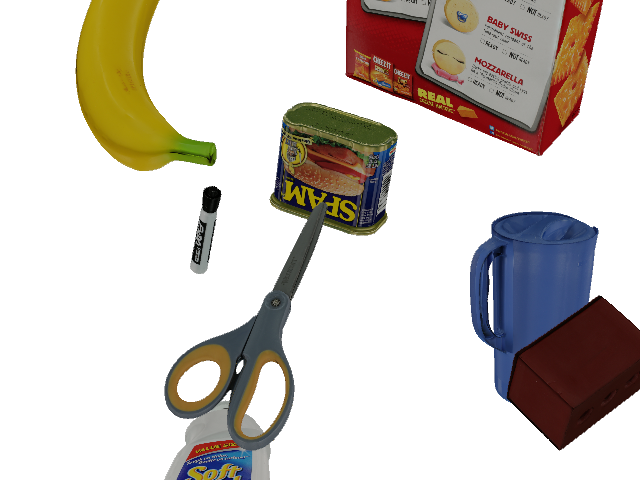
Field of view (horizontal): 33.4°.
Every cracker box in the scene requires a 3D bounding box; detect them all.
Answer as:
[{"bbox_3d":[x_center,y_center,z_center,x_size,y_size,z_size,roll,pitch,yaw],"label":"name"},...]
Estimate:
[{"bbox_3d":[0.102,-0.182,0.700,0.164,0.214,0.072,27,50,25],"label":"cracker box"}]

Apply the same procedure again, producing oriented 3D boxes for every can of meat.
[{"bbox_3d":[0.012,-0.062,0.912,0.102,0.084,0.057,19,32,19],"label":"can of meat"}]

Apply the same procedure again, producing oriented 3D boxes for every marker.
[{"bbox_3d":[-0.121,-0.011,1.122,0.020,0.020,0.121,0,-43,-16],"label":"marker"}]

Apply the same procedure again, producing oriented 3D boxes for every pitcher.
[{"bbox_3d":[0.275,0.092,1.384,0.149,0.243,0.144,5,19,16],"label":"pitcher"}]

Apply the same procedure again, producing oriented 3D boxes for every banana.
[{"bbox_3d":[-0.106,-0.105,0.611,0.069,0.198,0.037,-9,-37,-8],"label":"banana"}]

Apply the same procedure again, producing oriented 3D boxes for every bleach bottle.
[{"bbox_3d":[-0.092,0.212,0.875,0.102,0.068,0.251,-1,24,-1],"label":"bleach bottle"}]

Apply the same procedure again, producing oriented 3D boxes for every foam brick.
[{"bbox_3d":[0.165,0.084,0.681,0.078,0.053,0.051,-31,55,-22],"label":"foam brick"}]

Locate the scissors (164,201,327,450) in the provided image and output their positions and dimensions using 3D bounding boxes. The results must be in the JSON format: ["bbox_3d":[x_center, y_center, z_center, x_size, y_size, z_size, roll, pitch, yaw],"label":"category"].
[{"bbox_3d":[-0.051,0.052,0.742,0.096,0.201,0.016,1,-37,7],"label":"scissors"}]
